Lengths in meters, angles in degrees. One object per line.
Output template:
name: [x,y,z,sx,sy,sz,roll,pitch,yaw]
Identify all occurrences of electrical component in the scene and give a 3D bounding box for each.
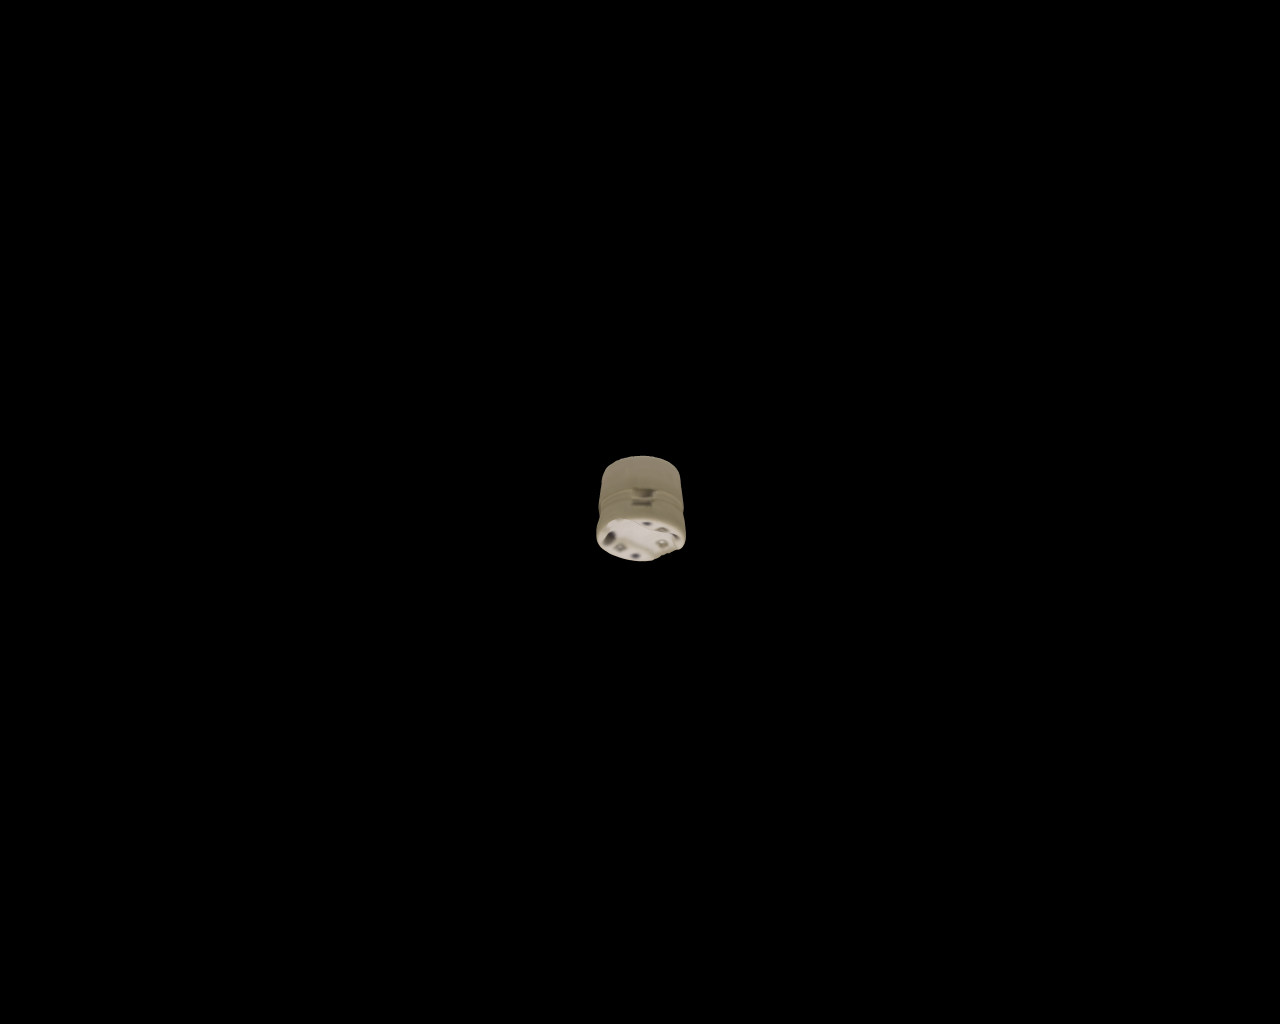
electrical component: [0.001,-0.003,0.650,0.055,0.047,0.055,0,-31,0]
